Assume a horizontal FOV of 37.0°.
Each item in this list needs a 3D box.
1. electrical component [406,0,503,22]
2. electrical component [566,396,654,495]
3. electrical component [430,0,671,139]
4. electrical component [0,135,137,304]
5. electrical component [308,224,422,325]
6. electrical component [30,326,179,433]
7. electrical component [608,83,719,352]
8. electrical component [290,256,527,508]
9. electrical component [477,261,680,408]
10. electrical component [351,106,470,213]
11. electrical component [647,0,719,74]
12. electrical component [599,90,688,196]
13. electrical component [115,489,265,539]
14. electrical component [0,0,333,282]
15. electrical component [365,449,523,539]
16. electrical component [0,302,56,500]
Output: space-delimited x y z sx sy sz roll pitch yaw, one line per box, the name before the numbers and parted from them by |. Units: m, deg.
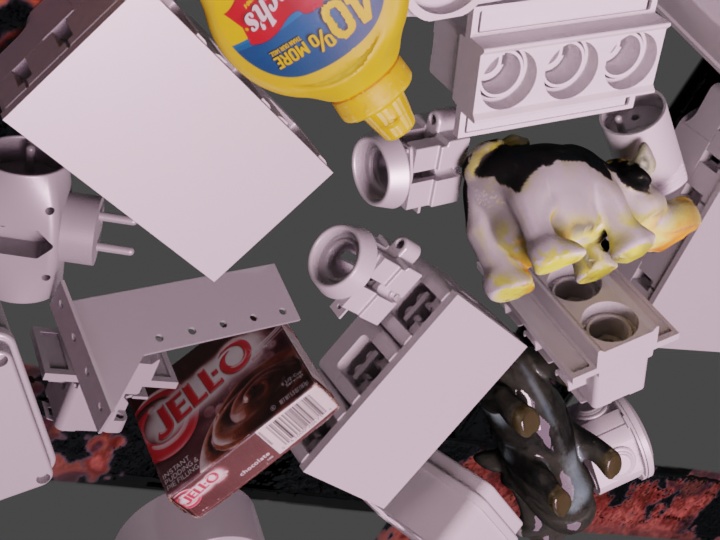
electrical component | 0.077 -0.197 0.553 0.186 0.060 0.105 -14 130 -20
electrical component | 0.198 0.137 0.867 0.051 0.080 0.080 -23 133 -5
electrical component | 0.107 -0.127 0.621 0.121 0.063 0.078 -12 129 -21
electrical component | -0.156 -0.023 0.558 0.079 0.043 0.077 9 122 -8
electrical component | 0.000 0.000 0.673 0.066 0.048 0.055 -48 140 11
electrical component | -0.155 0.062 0.635 0.081 0.042 0.063 9 121 -33
electrical component | 0.258 -0.035 0.780 0.105 0.060 0.186 6 121 -33
electrical component | 0.024 0.074 0.722 0.150 0.061 0.089 -49 133 6
electrical component | 0.143 0.029 0.722 0.079 0.121 0.063 -21 135 -14
electrical component | 0.029 -0.063 0.640 0.055 0.048 0.066 -14 130 -30
electrical component | 0.234 -0.173 0.621 0.109 0.108 0.056 -37 158 1
electrical component | 0.192 -0.078 0.721 0.043 0.043 0.081 -35 134 -1
electrical component | -0.115 0.210 0.759 0.108 0.060 0.108 -15 131 -19
electrical component | -0.099 -0.076 0.546 0.089 0.061 0.150 -42 133 6
electrical component | 0.053 0.169 0.782 0.057 0.113 0.078 -50 135 -13
electrical component | -0.222 0.076 0.598 0.078 0.057 0.113 -18 131 -17
